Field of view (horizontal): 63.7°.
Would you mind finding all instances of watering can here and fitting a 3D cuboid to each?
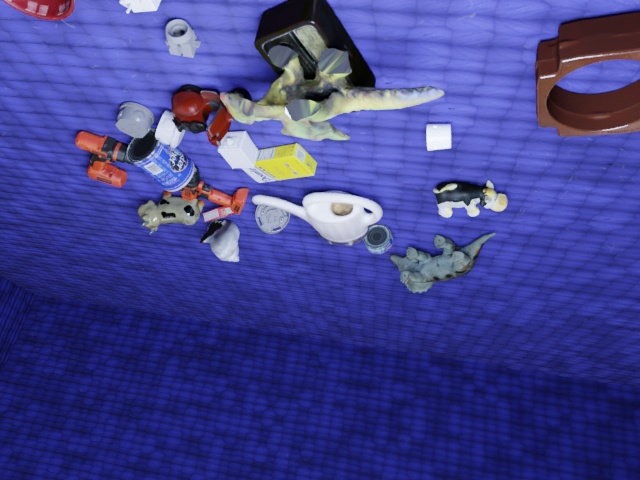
[{"bbox_3d":[0.004,-0.071,1.417,0.347,0.106,0.220,3,-24,16],"label":"watering can"}]

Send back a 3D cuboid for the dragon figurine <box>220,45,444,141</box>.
[{"bbox_3d":[0.003,-0.234,0.922,0.411,0.123,0.241,10,-4,9],"label":"dragon figurine"}]

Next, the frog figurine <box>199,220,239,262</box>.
[{"bbox_3d":[-0.303,0.015,1.698,0.122,0.157,0.140,-28,32,13],"label":"frog figurine"}]
